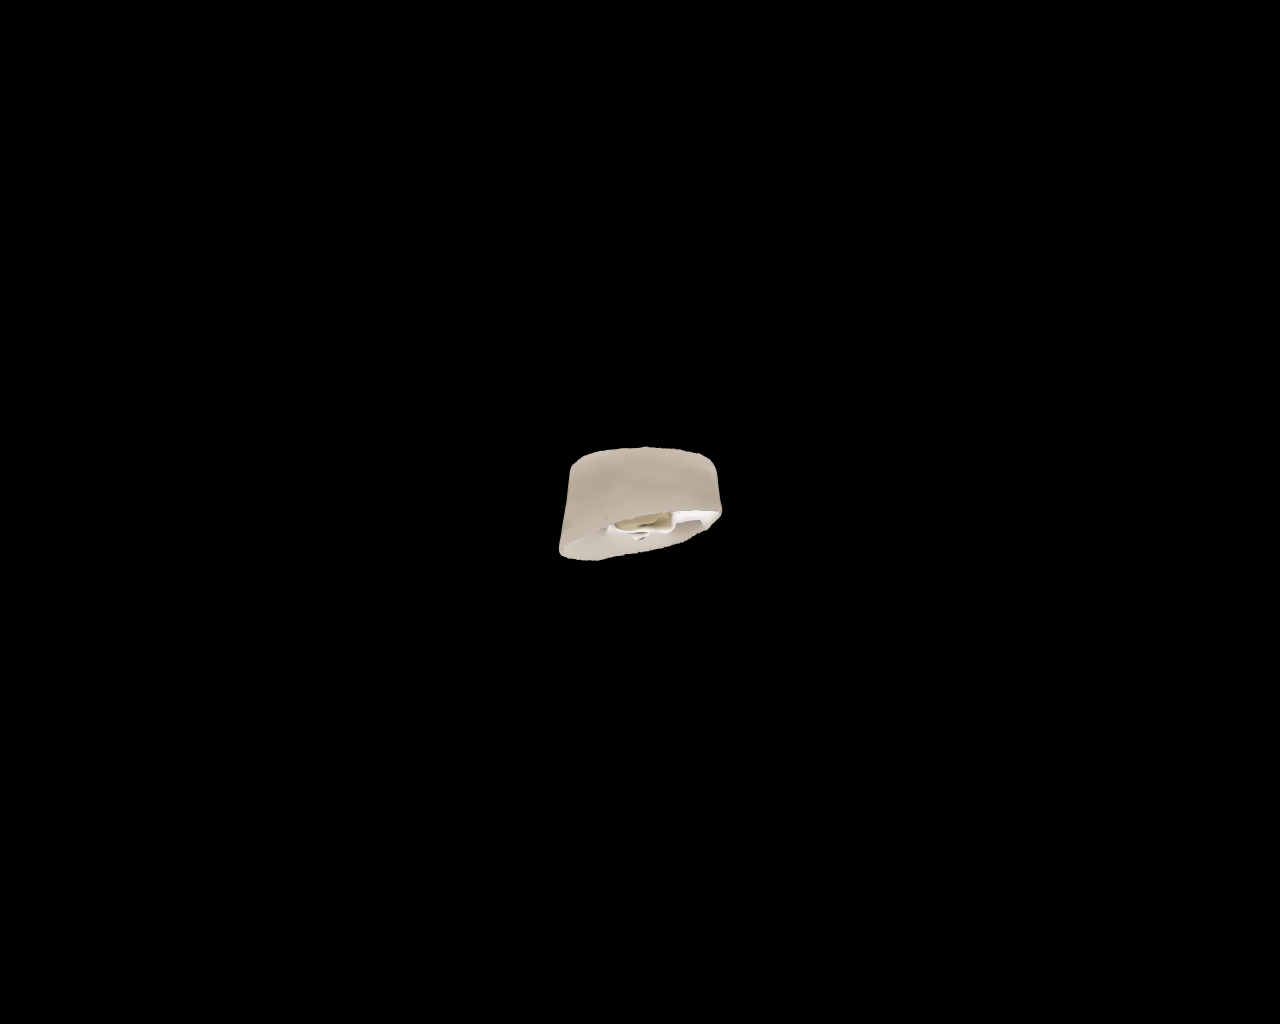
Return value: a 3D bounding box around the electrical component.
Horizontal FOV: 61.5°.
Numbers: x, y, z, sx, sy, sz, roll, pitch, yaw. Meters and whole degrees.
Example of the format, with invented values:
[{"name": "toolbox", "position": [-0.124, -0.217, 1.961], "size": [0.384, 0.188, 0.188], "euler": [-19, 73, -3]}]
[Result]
[{"name": "electrical component", "position": [0.001, -0.003, 0.650], "size": [0.099, 0.064, 0.099], "euler": [0, -15, 0]}]
